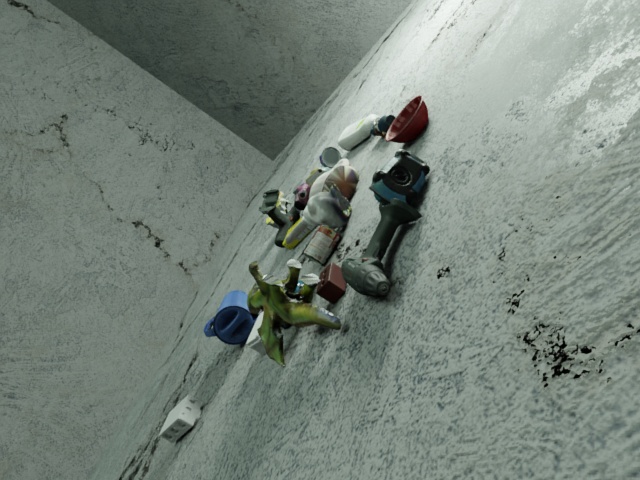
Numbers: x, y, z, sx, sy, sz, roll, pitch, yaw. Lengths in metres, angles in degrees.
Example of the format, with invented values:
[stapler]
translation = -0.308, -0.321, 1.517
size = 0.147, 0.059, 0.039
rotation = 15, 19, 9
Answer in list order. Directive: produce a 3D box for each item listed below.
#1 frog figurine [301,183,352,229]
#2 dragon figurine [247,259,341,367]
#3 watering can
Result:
[frog figurine]
translation = 0.005, -0.077, 1.528
size = 0.158, 0.125, 0.136
rotation = -28, -36, 23
[dragon figurine]
translation = -0.083, 0.191, 1.243
size = 0.122, 0.238, 0.416
rotation = -7, 27, -29
[watering can]
translation = 0.012, -0.131, 1.700
size = 0.103, 0.351, 0.223
rotation = 36, -14, -15
